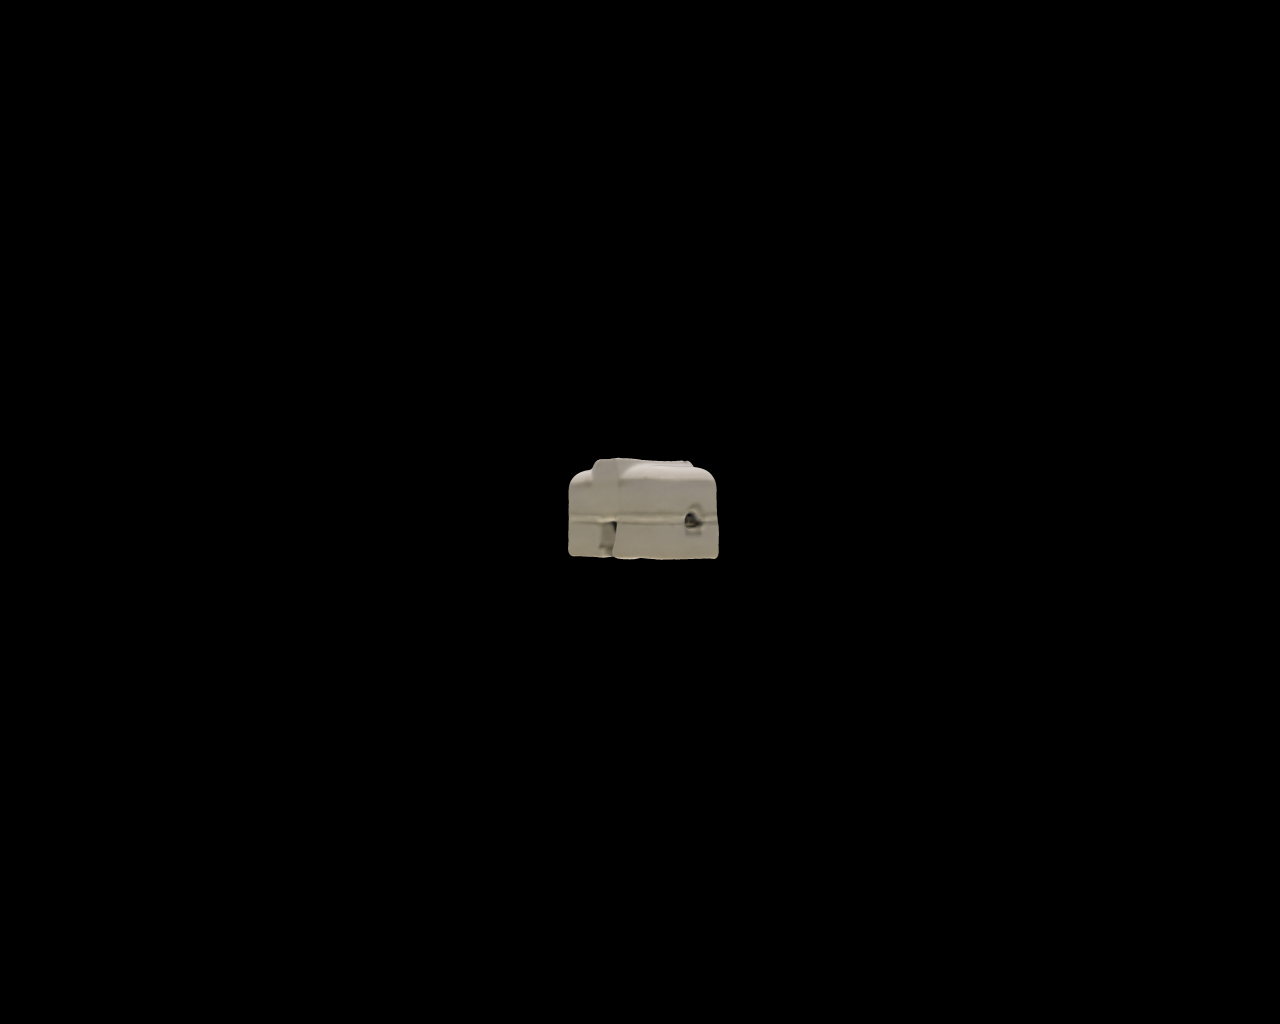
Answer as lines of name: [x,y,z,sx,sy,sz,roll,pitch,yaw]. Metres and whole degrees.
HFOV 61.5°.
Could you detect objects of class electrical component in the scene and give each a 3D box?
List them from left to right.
electrical component: [0.001,-0.003,0.650,0.054,0.059,0.095,0,0,-39]
